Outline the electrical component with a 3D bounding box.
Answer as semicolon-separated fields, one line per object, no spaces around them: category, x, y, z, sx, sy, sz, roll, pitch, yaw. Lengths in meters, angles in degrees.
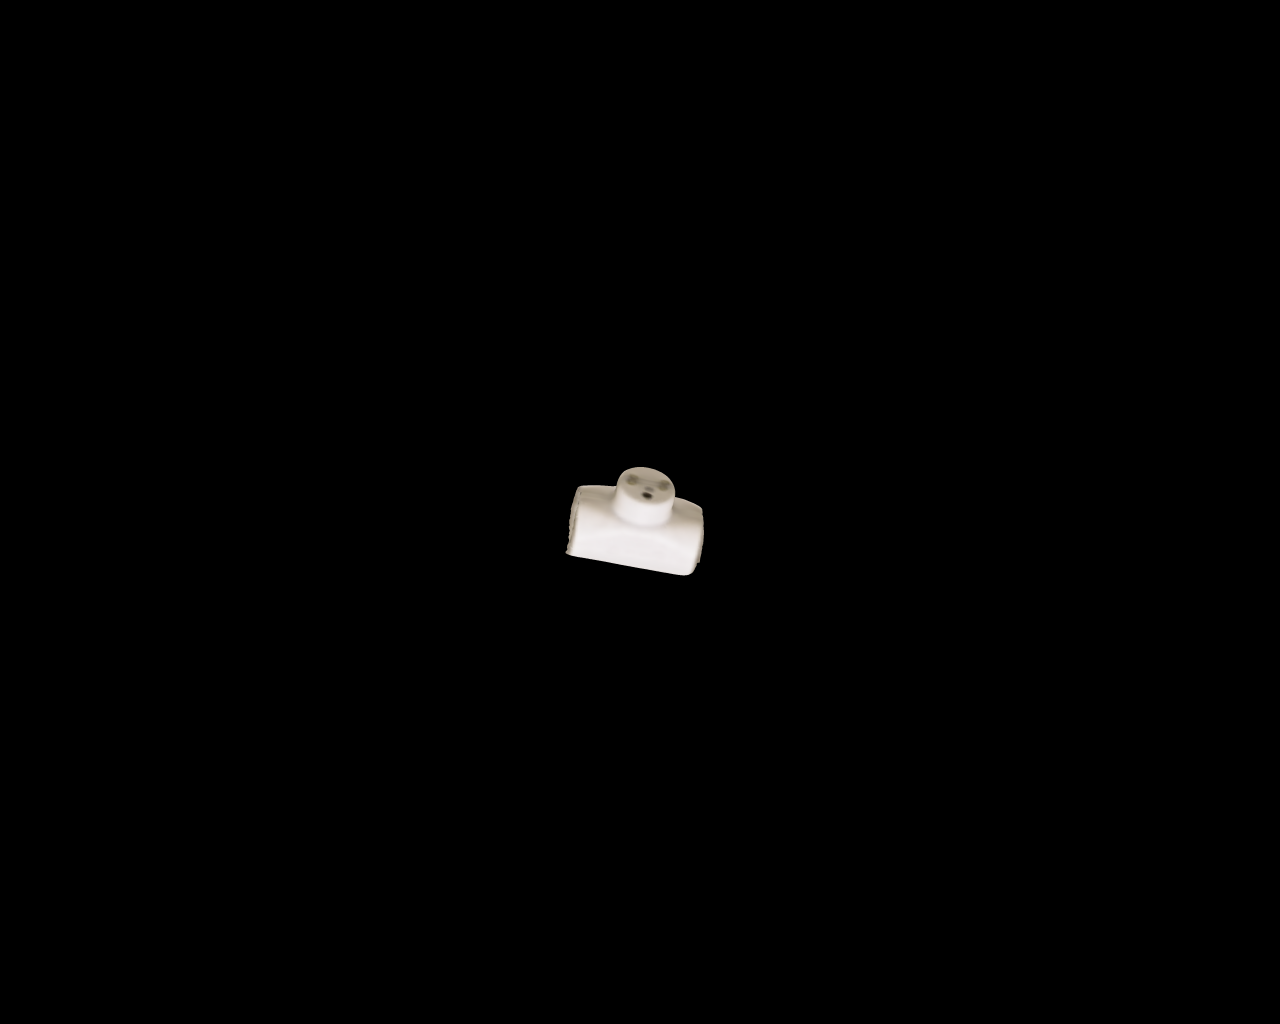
electrical component;0.001;-0.003;0.650;0.077;0.079;0.044;10;36;-8
